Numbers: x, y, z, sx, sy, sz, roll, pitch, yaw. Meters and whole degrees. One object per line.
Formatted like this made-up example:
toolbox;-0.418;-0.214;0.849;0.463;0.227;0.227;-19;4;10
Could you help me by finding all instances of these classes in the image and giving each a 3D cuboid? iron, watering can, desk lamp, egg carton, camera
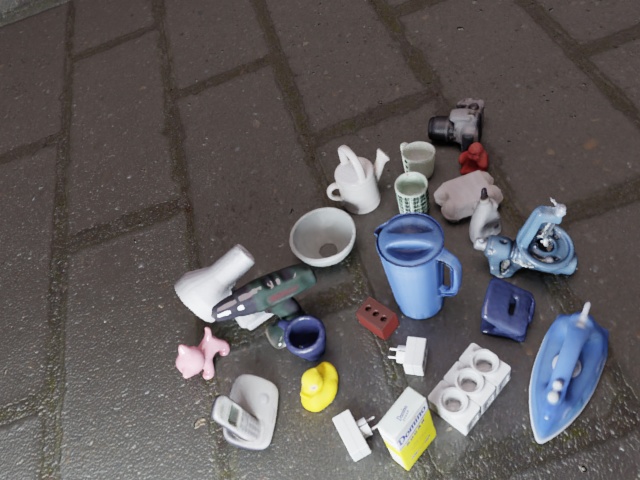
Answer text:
iron;0.454;0.240;1.058;0.118;0.142;0.259;18;61;28
watering can;0.093;-0.167;1.435;0.100;0.194;0.173;28;66;32
desk lamp;-0.198;0.112;1.301;0.203;0.214;0.117;-34;52;-10
egg carton;0.359;-0.104;1.390;0.150;0.069;0.107;-21;51;1
camera;0.362;-0.315;1.526;0.136;0.101;0.143;6;56;21

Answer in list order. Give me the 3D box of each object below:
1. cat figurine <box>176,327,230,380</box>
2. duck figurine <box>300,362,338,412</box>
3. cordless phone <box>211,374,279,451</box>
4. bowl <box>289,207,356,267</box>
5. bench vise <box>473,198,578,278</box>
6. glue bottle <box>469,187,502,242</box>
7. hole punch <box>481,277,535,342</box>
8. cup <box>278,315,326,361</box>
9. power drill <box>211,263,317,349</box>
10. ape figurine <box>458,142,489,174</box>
cat figurine;-0.272;0.255;1.278;0.067;0.118;0.128;15;60;26
duck figurine;-0.008;0.295;1.190;0.077;0.086;0.105;17;61;27
cordless phone;-0.155;0.328;1.145;0.094;0.185;0.147;-4;53;14
bowl;0.013;0.005;1.407;0.167;0.075;0.167;-8;53;11
bench vise;0.431;0.007;1.189;0.207;0.220;0.121;-12;52;8
glue bottle;0.371;-0.059;1.286;0.078;0.173;0.037;-33;52;-9
hole punch;0.389;0.141;1.184;0.100;0.091;0.109;11;58;23
cup;-0.035;0.219;1.249;0.117;0.095;0.092;20;62;28
power drill;-0.102;0.150;1.247;0.230;0.209;0.075;-32;52;-8
ape figurine;0.391;-0.209;1.444;0.076;0.092;0.077;-32;52;-8
